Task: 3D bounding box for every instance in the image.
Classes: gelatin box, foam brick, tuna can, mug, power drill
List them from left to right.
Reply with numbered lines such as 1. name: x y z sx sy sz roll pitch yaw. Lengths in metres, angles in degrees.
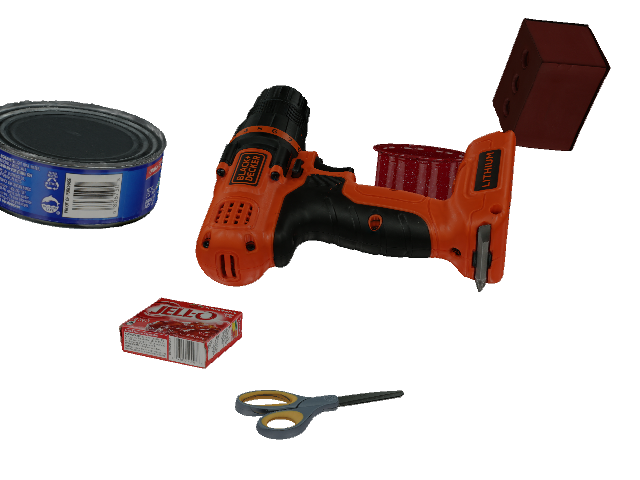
1. tuna can: -0.118 -0.037 0.507 0.086 0.034 0.086 9 23 -4
2. gelatin box: -0.126 0.082 0.972 0.089 0.030 0.073 9 21 21
3. power drill: 0.027 -0.037 0.677 0.188 0.057 0.184 3 42 10
4. mug: 0.104 -0.044 1.012 0.117 0.081 0.093 9 12 17
5. foam brick: 0.162 -0.110 0.759 0.051 0.053 0.078 2 -45 -13

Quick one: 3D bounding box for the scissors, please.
1. scissors: 0.006 0.193 1.197 0.201 0.016 0.096 2 23 -10
